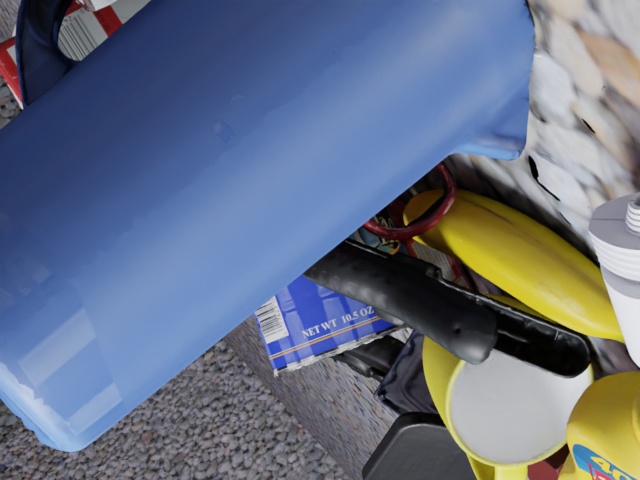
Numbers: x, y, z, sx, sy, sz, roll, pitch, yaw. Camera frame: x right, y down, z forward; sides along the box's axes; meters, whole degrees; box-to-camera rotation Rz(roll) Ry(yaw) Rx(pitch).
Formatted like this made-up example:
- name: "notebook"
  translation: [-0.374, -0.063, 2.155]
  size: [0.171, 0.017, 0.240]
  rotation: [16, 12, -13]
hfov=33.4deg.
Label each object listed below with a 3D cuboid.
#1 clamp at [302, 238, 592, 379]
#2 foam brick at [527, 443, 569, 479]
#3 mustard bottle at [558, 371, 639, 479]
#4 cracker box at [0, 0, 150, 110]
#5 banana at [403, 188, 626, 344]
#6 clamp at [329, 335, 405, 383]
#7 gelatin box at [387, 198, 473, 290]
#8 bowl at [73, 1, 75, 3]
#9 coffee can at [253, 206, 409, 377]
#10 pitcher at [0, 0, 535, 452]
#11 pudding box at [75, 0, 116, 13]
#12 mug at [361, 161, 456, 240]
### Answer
- name: "clamp"
  translation: [0.056, 0.031, 0.555]
  size: [0.120, 0.039, 0.172]
  rotation: [25, -178, -44]
- name: "foam brick"
  translation: [0.160, 0.134, 0.681]
  size: [0.051, 0.053, 0.078]
  rotation: [40, 165, 46]
- name: "mustard bottle"
  translation: [0.171, 0.111, 0.534]
  size: [0.096, 0.058, 0.191]
  rotation: [27, 159, 22]
- name: "cracker box"
  translation: [-0.084, -0.089, 0.619]
  size: [0.072, 0.164, 0.214]
  rotation: [57, 170, 5]
- name: "banana"
  translation: [0.093, 0.008, 0.566]
  size: [0.198, 0.037, 0.069]
  rotation: [37, 163, 51]
- name: "clamp"
  translation: [0.032, 0.086, 0.878]
  size: [0.210, 0.036, 0.164]
  rotation: [25, 164, 33]
- name: "gelatin box"
  translation: [0.066, 0.013, 0.719]
  size: [0.073, 0.030, 0.089]
  rotation: [35, 159, 56]
- name: "bowl"
  translation: [-0.146, -0.168, 0.646]
  size: [0.162, 0.055, 0.162]
  rotation: [33, 168, 8]
- name: "coffee can"
  translation: [-0.004, 0.001, 0.660]
  size: [0.103, 0.102, 0.140]
  rotation: [129, 121, -79]
- name: "pitcher"
  translation: [-0.049, -0.043, 0.421]
  size: [0.149, 0.242, 0.145]
  rotation: [32, 157, 43]
- name: "pudding box"
  translation: [-0.080, -0.168, 0.483]
  size: [0.039, 0.113, 0.090]
  rotation: [49, 170, 29]
- name: "mug"
  translation: [0.019, -0.050, 0.555]
  size: [0.117, 0.081, 0.093]
  rotation: [50, 169, 4]
